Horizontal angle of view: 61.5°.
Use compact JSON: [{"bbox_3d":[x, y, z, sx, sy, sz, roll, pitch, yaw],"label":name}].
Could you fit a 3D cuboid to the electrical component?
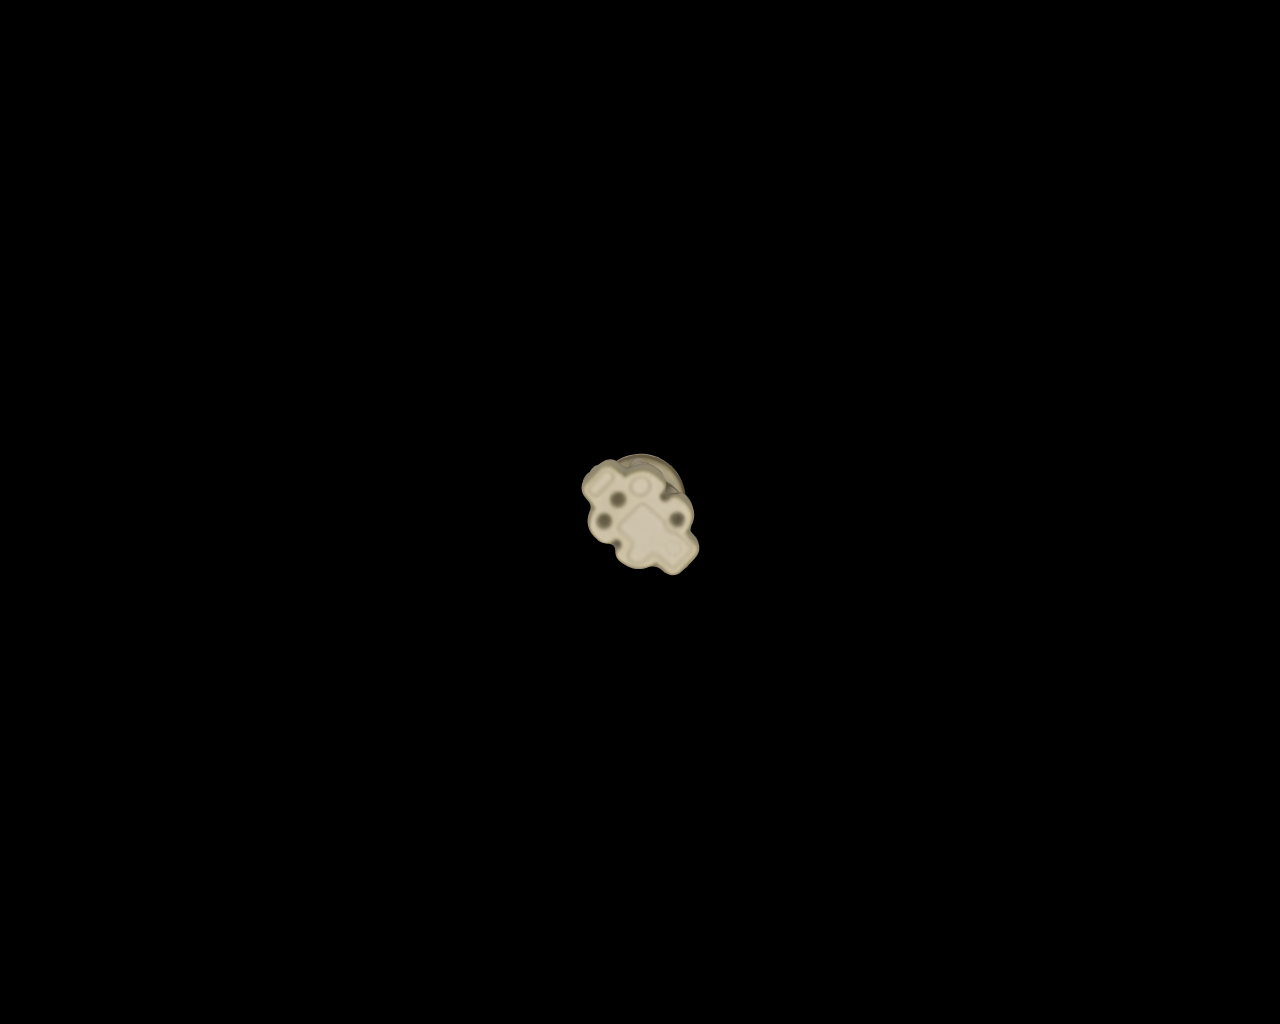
[{"bbox_3d":[0.001,-0.003,0.650,0.078,0.058,0.057,43,12,-11],"label":"electrical component"}]
